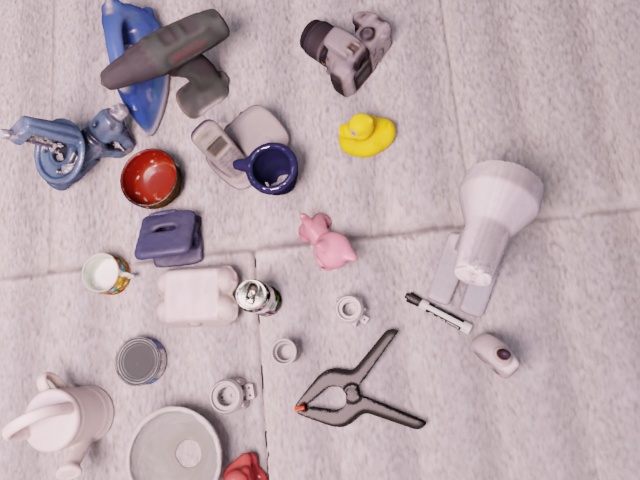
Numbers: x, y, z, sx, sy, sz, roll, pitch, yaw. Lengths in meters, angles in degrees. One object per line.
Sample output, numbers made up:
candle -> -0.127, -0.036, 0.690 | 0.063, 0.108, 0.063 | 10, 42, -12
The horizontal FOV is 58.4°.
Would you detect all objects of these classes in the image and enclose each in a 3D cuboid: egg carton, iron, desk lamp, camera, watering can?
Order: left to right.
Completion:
watering can -> -0.427, 0.300, 0.938 | 0.172, 0.194, 0.101 | 40, 87, 15
iron -> -0.362, -0.340, 1.085 | 0.118, 0.141, 0.258 | -14, 77, 7
egg carton -> -0.215, 0.100, 1.008 | 0.150, 0.069, 0.107 | -5, 78, 8
camera -> 0.040, -0.362, 1.044 | 0.136, 0.101, 0.143 | 37, 87, 14
desk lamp -> 0.249, 0.004, 0.877 | 0.117, 0.214, 0.203 | 19, 82, 13

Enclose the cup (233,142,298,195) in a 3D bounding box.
cup -> -0.089, -0.117, 1.019 | 0.117, 0.095, 0.092 | 7, 80, 11

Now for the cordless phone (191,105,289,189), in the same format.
cordless phone -> -0.141, -0.179, 0.993 | 0.094, 0.185, 0.147 | 41, 88, 15

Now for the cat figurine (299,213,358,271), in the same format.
cat figurine -> 0.009, 0.003, 0.966 | 0.067, 0.118, 0.127 | -39, 75, 0

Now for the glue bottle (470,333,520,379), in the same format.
glue bottle -> 0.268, 0.174, 0.860 | 0.037, 0.173, 0.078 | -44, 75, -1

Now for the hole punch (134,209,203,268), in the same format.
hole punch -> -0.273, -0.007, 1.029 | 0.108, 0.091, 0.101 | -8, 77, 8

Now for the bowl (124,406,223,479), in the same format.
bowl -> -0.233, 0.361, 0.955 | 0.167, 0.075, 0.167 | -2, 78, 9

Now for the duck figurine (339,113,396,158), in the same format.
duck figurine -> 0.081, -0.195, 1.011 | 0.104, 0.086, 0.077 | -10, 77, 7

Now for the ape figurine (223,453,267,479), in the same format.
ape figurine -> -0.126, 0.386, 0.924 | 0.076, 0.092, 0.078 | 6, 80, 11

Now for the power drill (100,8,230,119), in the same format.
power drill -> -0.251, -0.304, 1.025 | 0.229, 0.208, 0.075 | -37, 75, 1

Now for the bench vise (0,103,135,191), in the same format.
bench vise -> -0.455, -0.194, 1.030 | 0.121, 0.220, 0.207 | 37, 86, 15
